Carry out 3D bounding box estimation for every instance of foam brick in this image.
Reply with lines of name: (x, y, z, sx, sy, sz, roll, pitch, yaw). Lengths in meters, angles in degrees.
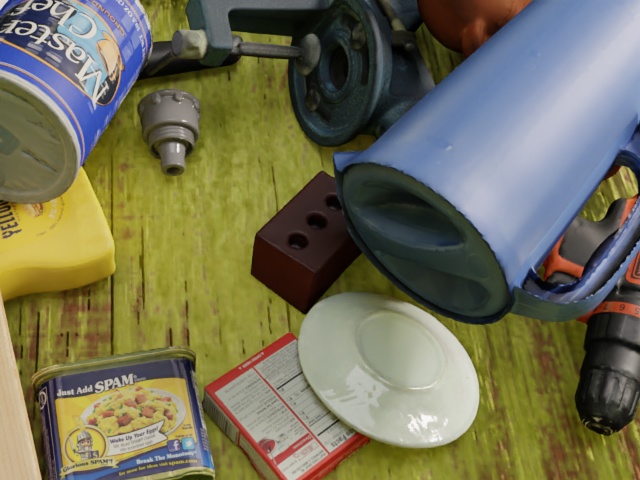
foam brick: (-0.005, 0.001, 0.751, 0.053, 0.051, 0.078, 34, 57, 15)

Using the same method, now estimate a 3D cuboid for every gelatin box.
gelatin box: (-0.021, 0.113, 0.684, 0.073, 0.030, 0.089, -32, 66, -28)

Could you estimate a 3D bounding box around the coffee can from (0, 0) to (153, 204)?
coffee can: (-0.183, -0.107, 0.709, 0.103, 0.103, 0.140, 16, 44, 3)

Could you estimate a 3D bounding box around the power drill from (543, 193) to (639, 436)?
power drill: (0.150, 0.026, 0.741, 0.188, 0.057, 0.184, 19, 63, 11)

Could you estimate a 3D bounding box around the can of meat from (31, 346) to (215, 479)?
can of meat: (-0.118, 0.119, 0.648, 0.102, 0.057, 0.084, -8, 59, -13)

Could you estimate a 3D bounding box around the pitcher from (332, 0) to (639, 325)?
pitcher: (0.141, -0.065, 0.687, 0.242, 0.145, 0.149, -46, 110, -23)

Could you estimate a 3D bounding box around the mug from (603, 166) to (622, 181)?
mug: (0.203, -0.106, 0.845, 0.117, 0.093, 0.081, 14, 43, 35)

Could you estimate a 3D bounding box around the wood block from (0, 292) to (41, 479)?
wood block: (-0.220, 0.077, 0.606, 0.090, 0.090, 0.206, -12, 75, -18)

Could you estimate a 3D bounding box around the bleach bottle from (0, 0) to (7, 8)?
bleach bottle: (-0.304, -0.164, 0.817, 0.102, 0.068, 0.250, 26, 58, 11)

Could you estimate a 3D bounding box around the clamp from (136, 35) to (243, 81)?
clamp: (-0.169, -0.138, 0.833, 0.164, 0.036, 0.209, 26, 51, 10)

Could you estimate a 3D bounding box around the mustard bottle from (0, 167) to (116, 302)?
mustard bottle: (-0.240, 0.008, 0.706, 0.191, 0.058, 0.096, -19, 62, -20)
